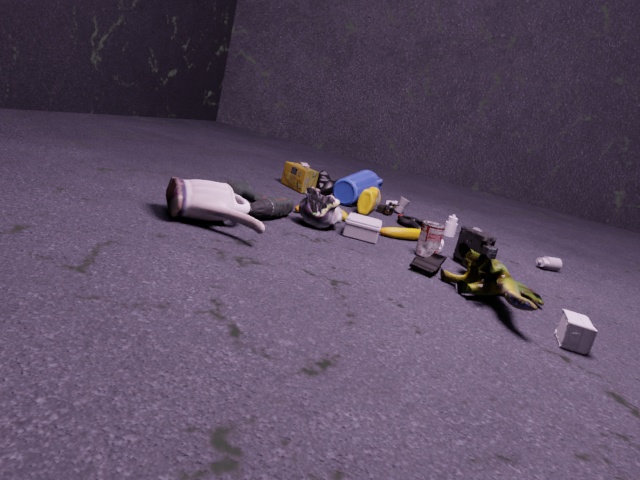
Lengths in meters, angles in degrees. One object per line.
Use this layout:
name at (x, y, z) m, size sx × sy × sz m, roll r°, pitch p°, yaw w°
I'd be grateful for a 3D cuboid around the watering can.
watering can at (-0.285, -0.093, 1.363) m, size 0.224 × 0.103 × 0.352 m, roll 4°, pitch 17°, yaw -27°

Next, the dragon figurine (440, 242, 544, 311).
dragon figurine at (0.463, 0.108, 1.290) m, size 0.242 × 0.121 × 0.416 m, roll 15°, pitch 14°, yaw -25°

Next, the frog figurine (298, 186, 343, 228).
frog figurine at (0.005, -0.082, 1.624) m, size 0.137 × 0.125 × 0.156 m, roll 7°, pitch -23°, yaw 10°
